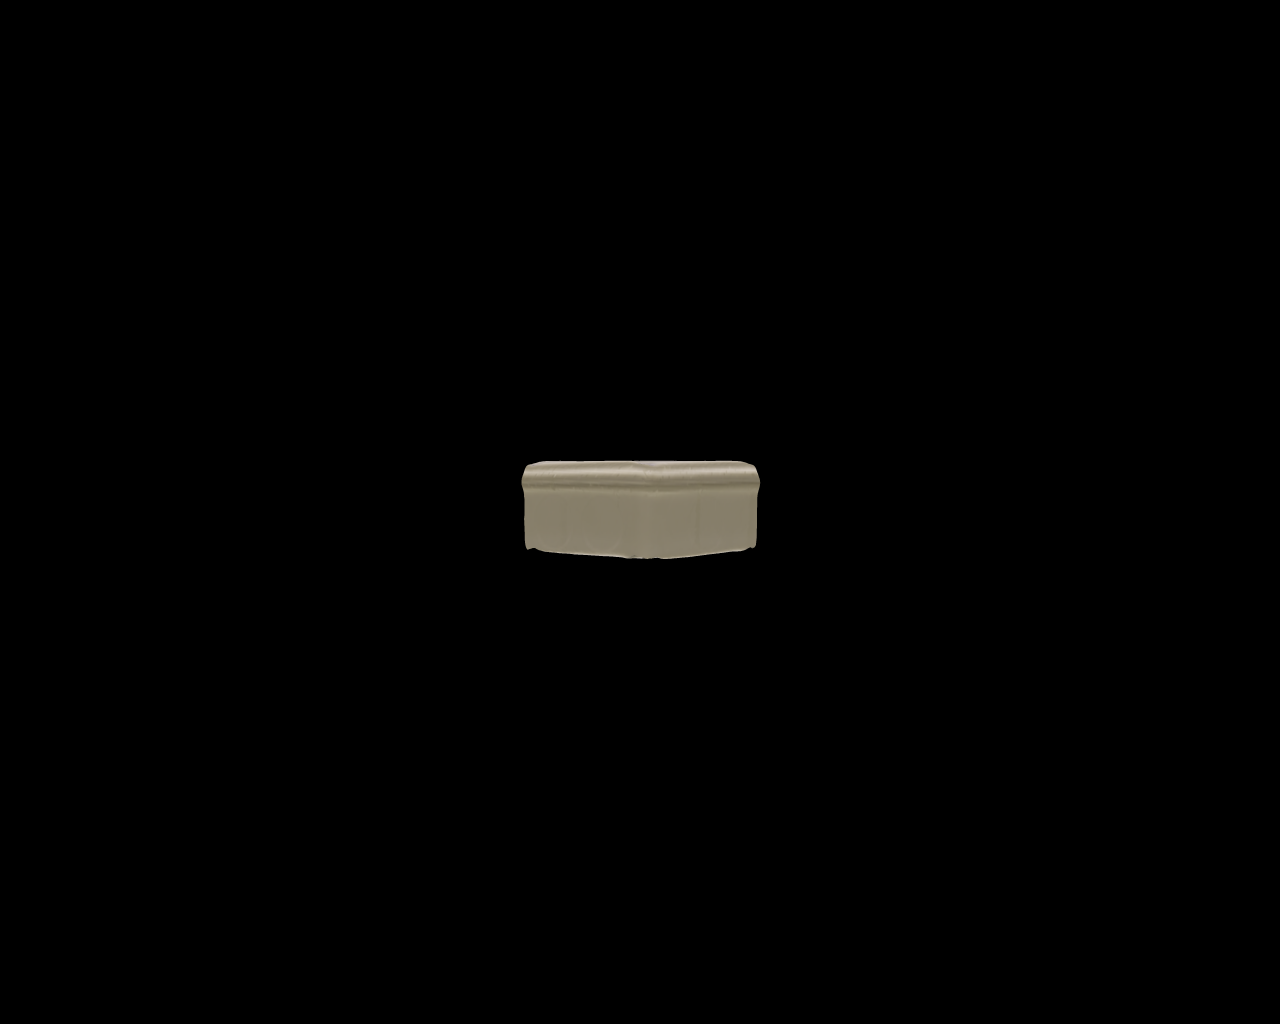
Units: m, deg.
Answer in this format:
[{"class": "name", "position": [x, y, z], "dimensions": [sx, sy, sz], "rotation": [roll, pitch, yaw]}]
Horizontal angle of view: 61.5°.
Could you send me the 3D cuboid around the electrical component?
[{"class": "electrical component", "position": [0.001, -0.003, 0.650], "dimensions": [0.109, 0.056, 0.109], "rotation": [2, 3, 43]}]
